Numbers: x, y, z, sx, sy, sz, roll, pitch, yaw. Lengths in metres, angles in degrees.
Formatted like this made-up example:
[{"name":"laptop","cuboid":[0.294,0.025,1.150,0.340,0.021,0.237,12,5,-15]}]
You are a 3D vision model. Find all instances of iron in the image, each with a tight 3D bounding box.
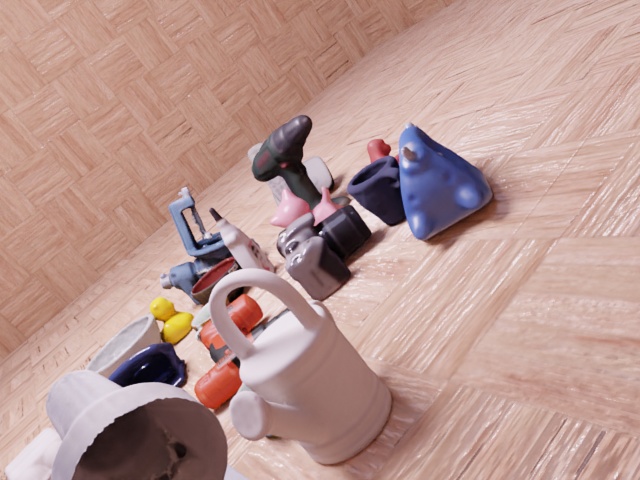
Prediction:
[{"name":"iron","cuboid":[0.154,-0.107,0.818,0.118,0.142,0.258,-31,18,19]}]

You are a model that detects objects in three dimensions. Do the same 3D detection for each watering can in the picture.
[{"name":"watering can","cuboid":[-0.026,0.110,0.527,0.101,0.194,0.172,-35,18,8]}]

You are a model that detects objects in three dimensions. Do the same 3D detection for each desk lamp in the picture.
[{"name":"desk lamp","cuboid":[-0.137,0.200,0.482,0.118,0.214,0.202,-46,19,-26]}]

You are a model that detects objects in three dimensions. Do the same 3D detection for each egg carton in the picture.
[{"name":"egg carton","cuboid":[-0.431,0.357,0.903,0.150,0.069,0.107,-13,29,53]}]

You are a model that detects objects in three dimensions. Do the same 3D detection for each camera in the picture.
[{"name":"camera","cuboid":[0.008,0.003,0.892,0.137,0.101,0.143,-36,17,4]}]

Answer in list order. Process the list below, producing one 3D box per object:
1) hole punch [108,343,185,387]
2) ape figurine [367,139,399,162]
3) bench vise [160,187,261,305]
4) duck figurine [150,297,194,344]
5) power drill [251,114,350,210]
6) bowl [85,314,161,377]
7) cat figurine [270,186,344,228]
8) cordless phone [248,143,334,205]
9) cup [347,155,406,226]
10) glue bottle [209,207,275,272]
[{"name":"hole punch","cuboid":[-0.287,0.217,0.942,0.109,0.091,0.101,-39,17,-4]},{"name":"ape figurine","cuboid":[0.123,-0.151,1.075,0.076,0.092,0.077,-38,17,-3]},{"name":"bench vise","cuboid":[-0.257,0.015,1.184,0.208,0.220,0.121,-42,18,-15]},{"name":"duck figurine","cuboid":[-0.304,0.155,1.145,0.077,0.086,0.104,-37,17,1]},{"name":"power drill","cuboid":[-0.037,-0.134,1.150,0.229,0.209,0.076,-14,29,52]},{"name":"bowl","cuboid":[-0.365,0.225,1.104,0.167,0.075,0.167,-34,18,13]},{"name":"cat figurine","cuboid":[-0.024,-0.051,1.067,0.127,0.118,0.067,-31,19,21]},{"name":"cordless phone","cuboid":[-0.068,-0.162,1.322,0.147,0.185,0.094,-35,18,9]},{"name":"cup","cuboid":[0.109,-0.072,0.895,0.092,0.095,0.117,-44,18,-20]},{"name":"glue bottle","cuboid":[-0.150,0.009,1.066,0.037,0.173,0.078,-35,18,9]}]
